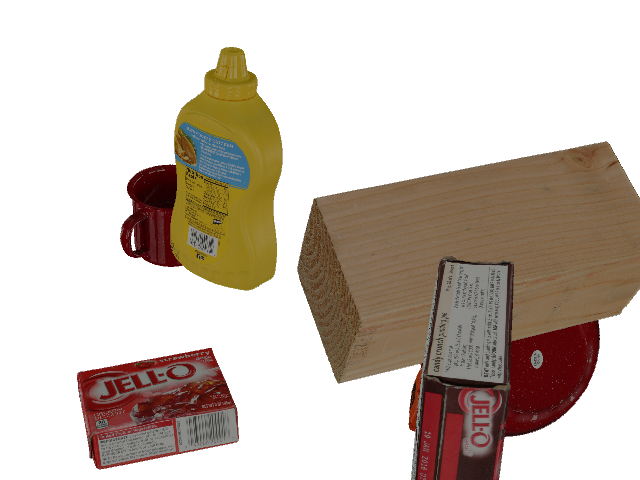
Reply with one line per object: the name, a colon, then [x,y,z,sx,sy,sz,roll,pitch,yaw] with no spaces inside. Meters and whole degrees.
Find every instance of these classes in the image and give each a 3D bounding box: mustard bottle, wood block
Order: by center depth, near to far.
wood block: [0.099,0.013,0.689,0.205,0.091,0.090,-12,-30,-16]
mustard bottle: [-0.075,-0.061,0.855,0.096,0.192,0.058,25,35,32]

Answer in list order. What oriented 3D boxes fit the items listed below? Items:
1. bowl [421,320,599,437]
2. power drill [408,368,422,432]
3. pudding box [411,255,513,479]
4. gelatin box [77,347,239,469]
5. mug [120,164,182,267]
bowl: [0.166,0.091,0.880,0.162,0.162,0.055,0,7,-11]
power drill: [0.128,0.111,1.135,0.057,0.188,0.184,7,25,9]
pudding box: [0.063,0.070,0.471,0.039,0.090,0.113,6,26,6]
gelatin box: [-0.101,0.101,0.658,0.089,0.030,0.073,-9,25,-15]
mug: [-0.171,-0.020,1.163,0.093,0.081,0.117,25,40,27]
